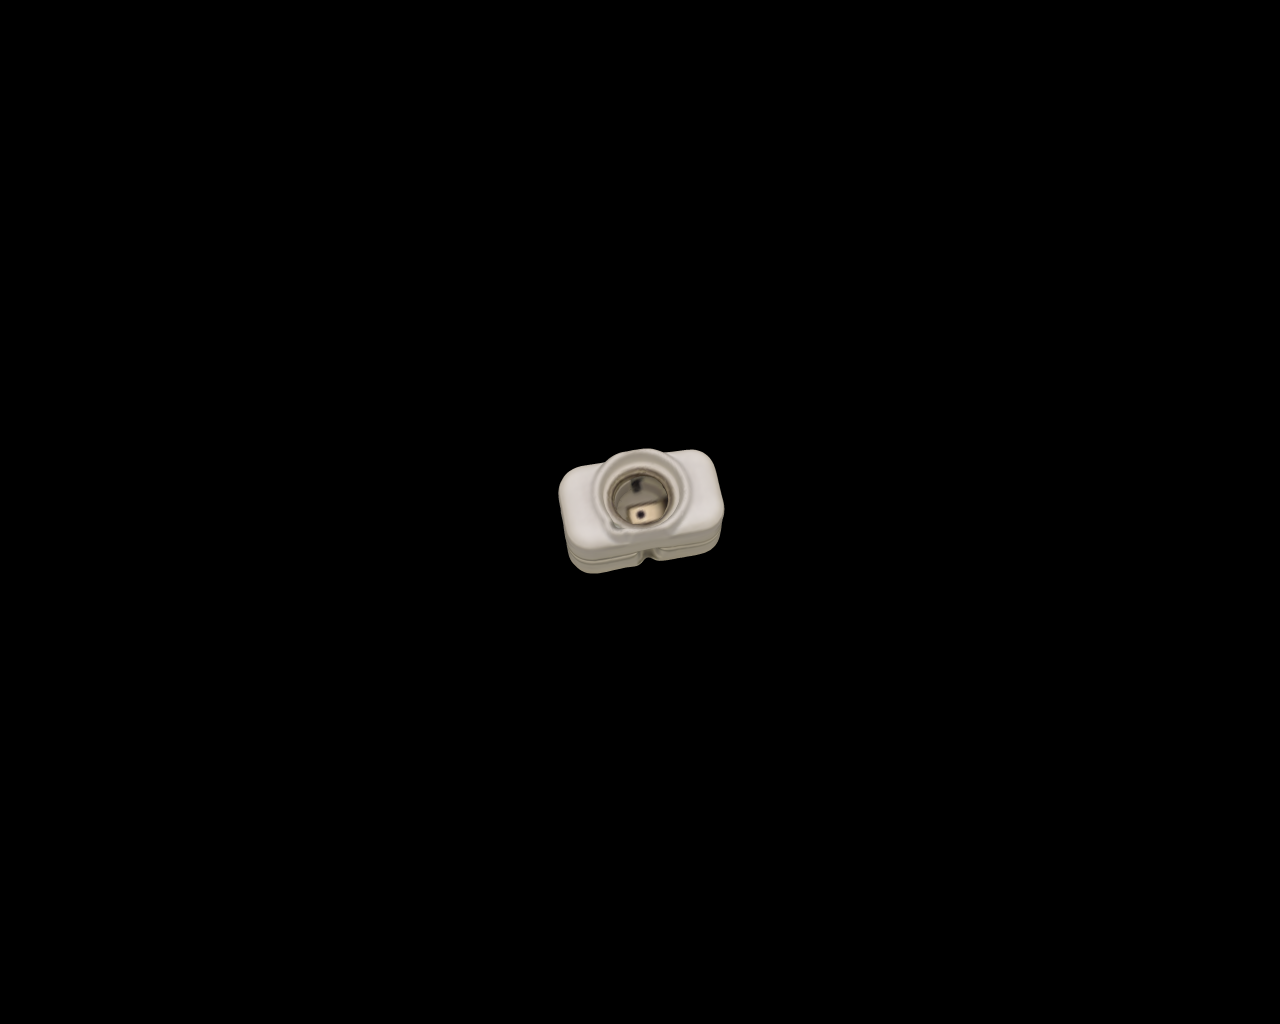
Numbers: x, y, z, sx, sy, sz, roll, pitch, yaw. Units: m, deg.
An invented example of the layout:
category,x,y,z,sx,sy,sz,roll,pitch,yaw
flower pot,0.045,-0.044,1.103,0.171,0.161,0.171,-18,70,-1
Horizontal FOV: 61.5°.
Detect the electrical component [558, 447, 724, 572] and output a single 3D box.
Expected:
category,x,y,z,sx,sy,sz,roll,pitch,yaw
electrical component,0.001,-0.003,0.650,0.095,0.054,0.059,-10,-19,-3
